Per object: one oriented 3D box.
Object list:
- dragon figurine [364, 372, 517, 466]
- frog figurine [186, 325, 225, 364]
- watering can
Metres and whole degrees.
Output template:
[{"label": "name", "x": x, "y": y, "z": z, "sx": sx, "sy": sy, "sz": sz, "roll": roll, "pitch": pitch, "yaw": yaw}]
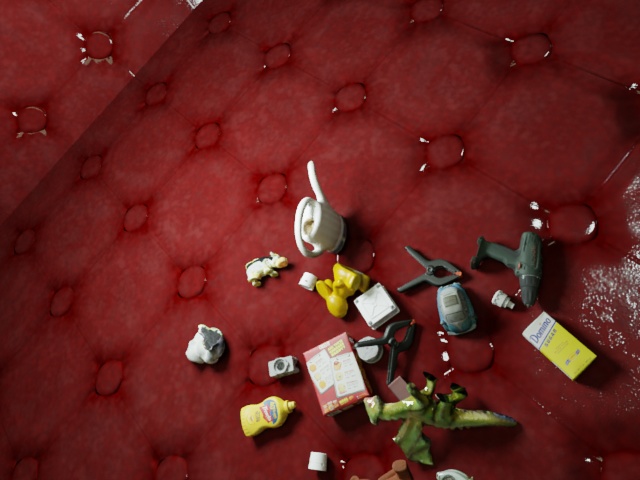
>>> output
[{"label": "dragon figurine", "x": 0.323, "y": 0.530, "z": 1.474, "sx": 0.411, "sy": 0.123, "sz": 0.240, "roll": 23, "pitch": 103, "yaw": 10}, {"label": "frog figurine", "x": -0.420, "y": 0.400, "z": 1.891, "sx": 0.139, "sy": 0.123, "sz": 0.156, "roll": 47, "pitch": 128, "yaw": 25}, {"label": "watering can", "x": 0.006, "y": -0.093, "z": 1.839, "sx": 0.103, "sy": 0.222, "sz": 0.354, "roll": -11, "pitch": 62, "yaw": 41}]
